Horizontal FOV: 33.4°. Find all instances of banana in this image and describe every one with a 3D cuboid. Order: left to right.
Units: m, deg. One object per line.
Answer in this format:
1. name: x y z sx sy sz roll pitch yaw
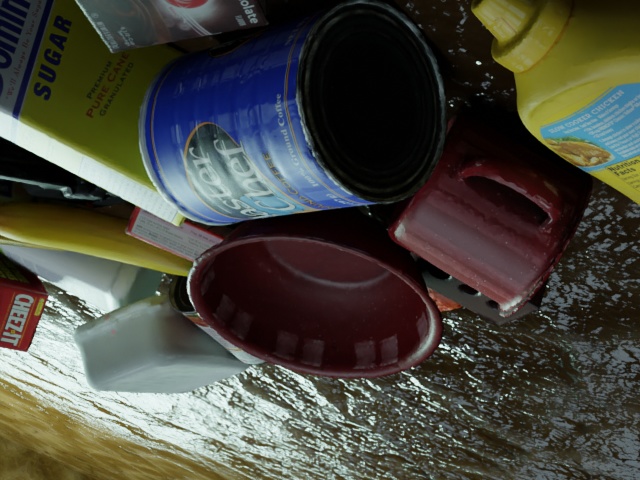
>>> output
1. banana: -0.178 -0.003 0.869 0.197 0.037 0.070 14 178 -25

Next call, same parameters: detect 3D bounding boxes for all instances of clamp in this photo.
1. clamp: -0.183 -0.050 0.782 0.164 0.036 0.210 3 175 -16

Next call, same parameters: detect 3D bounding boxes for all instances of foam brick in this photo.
1. foam brick: 0.104 0.011 0.686 0.078 0.051 0.053 28 157 -11

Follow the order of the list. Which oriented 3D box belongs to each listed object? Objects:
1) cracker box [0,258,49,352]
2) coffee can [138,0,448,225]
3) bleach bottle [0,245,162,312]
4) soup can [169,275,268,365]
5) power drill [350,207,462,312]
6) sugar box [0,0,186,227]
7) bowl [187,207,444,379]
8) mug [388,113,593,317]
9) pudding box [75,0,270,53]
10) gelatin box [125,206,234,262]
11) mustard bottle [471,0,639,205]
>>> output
1. cracker box: -0.385 0.030 1.016 0.213 0.072 0.164 17 -169 -30
2. coffee can: -0.017 -0.064 0.574 0.141 0.102 0.102 -5 144 49
3. bleach bottle: -0.274 -0.005 0.997 0.251 0.068 0.102 23 159 7
4. soup can: -0.075 0.059 0.937 0.069 0.068 0.102 3 150 39
5. power drill: -0.005 0.001 0.764 0.187 0.057 0.185 34 152 -29
6. sugar box: -0.141 -0.091 0.646 0.176 0.093 0.048 28 156 -10
7. bowl: 0.001 0.025 0.673 0.162 0.055 0.162 10 146 7
8. mug: 0.092 -0.019 0.581 0.081 0.093 0.117 30 170 -2
9. pudding box: -0.083 -0.145 0.514 0.090 0.039 0.113 -6 149 17
10. gelatin box: -0.101 -0.003 0.840 0.089 0.030 0.073 23 -175 2
11. mustard bottle: 0.149 -0.059 0.483 0.191 0.058 0.096 30 156 -16
